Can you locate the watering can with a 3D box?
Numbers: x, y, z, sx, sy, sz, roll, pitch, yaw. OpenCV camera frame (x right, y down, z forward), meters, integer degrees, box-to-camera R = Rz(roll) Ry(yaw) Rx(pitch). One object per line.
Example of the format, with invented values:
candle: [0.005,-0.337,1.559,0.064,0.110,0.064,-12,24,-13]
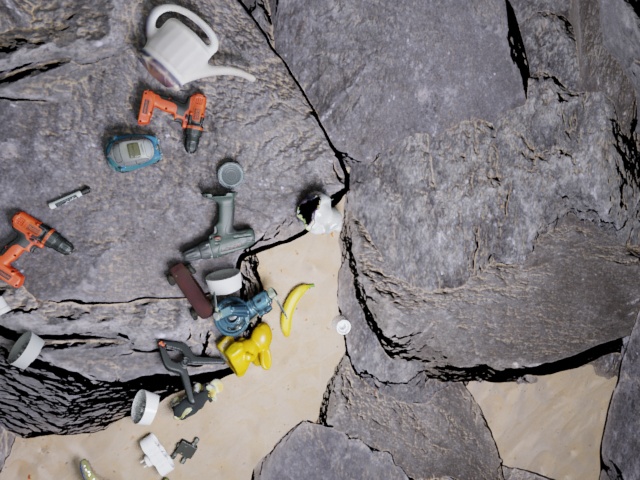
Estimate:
watering can: [-0.378,-0.529,1.512,0.346,0.104,0.225,41,83,-9]

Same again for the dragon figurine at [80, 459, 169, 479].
dragon figurine: [-0.574,0.820,1.598,0.244,0.122,0.407,-16,102,-31]

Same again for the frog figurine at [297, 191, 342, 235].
frog figurine: [0.005,-0.085,1.682,0.159,0.123,0.138,11,84,-52]
